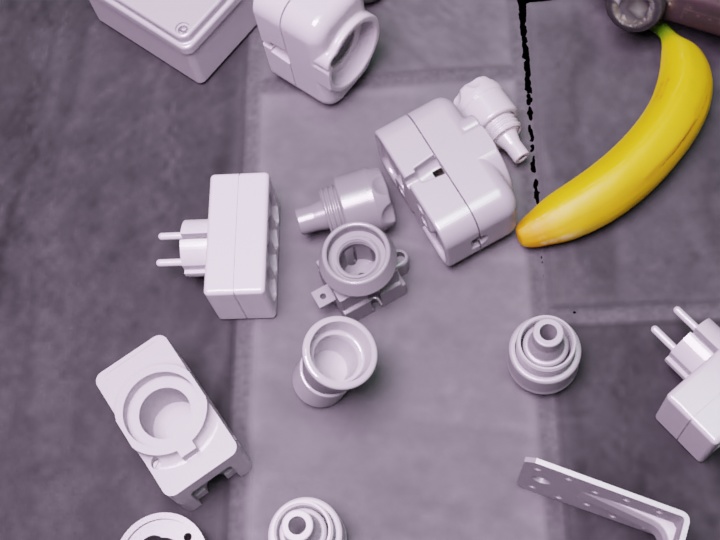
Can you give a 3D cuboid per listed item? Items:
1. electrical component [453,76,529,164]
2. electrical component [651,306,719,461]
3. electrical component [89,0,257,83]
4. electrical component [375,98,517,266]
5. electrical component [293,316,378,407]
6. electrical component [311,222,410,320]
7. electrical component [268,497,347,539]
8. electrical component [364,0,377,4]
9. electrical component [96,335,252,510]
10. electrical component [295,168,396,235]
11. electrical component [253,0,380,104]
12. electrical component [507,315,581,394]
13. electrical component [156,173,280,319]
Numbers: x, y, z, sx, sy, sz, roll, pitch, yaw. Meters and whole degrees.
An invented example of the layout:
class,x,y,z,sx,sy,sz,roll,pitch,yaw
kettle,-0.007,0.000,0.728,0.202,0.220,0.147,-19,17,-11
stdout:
class,x,y,z,sx,sy,sz,roll,pitch,yaw
electrical component,0.091,-0.097,0.716,0.035,0.035,0.061,-31,70,-7
electrical component,0.206,0.054,0.633,0.083,0.047,0.075,-38,69,-10
electrical component,-0.125,-0.208,0.771,0.109,0.056,0.108,34,74,18
electrical component,0.058,-0.059,0.690,0.059,0.053,0.095,-29,68,-3
electrical component,-0.018,0.058,0.644,0.044,0.065,0.044,5,67,-12
electrical component,0.000,0.000,0.672,0.066,0.055,0.048,-29,68,-6
electrical component,-0.031,0.150,0.609,0.043,0.062,0.043,-2,67,5
electrical component,-0.005,-0.225,0.774,0.062,0.048,0.048,37,75,25
electrical component,-0.112,0.091,0.645,0.050,0.055,0.089,-34,68,-9
electrical component,-0.010,-0.040,0.697,0.062,0.043,0.043,-17,67,1
electrical component,-0.027,-0.158,0.719,0.059,0.095,0.053,34,75,17
electrical component,0.110,0.047,0.638,0.043,0.062,0.043,-2,67,5
electrical component,-0.093,-0.014,0.692,0.076,0.047,0.083,-2,67,5
